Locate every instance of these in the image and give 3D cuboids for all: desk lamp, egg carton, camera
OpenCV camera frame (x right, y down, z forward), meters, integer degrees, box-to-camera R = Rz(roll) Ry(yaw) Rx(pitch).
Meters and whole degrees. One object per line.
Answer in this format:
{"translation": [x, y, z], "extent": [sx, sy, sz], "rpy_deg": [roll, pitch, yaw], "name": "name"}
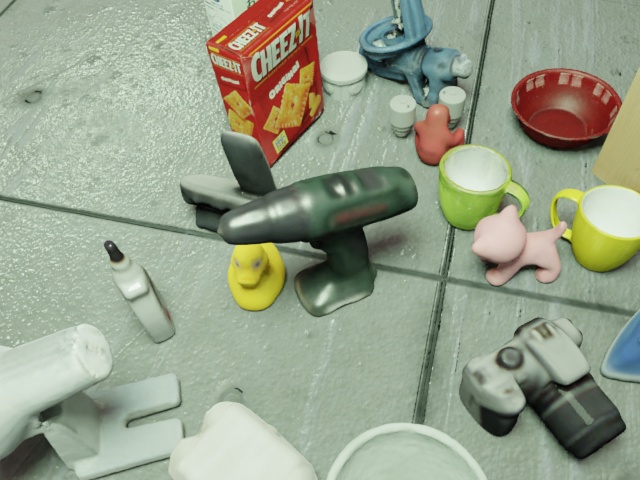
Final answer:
{"translation": [-0.268, 0.165, 0.587], "extent": [0.203, 0.214, 0.117], "rpy_deg": [-14, 54, -5], "name": "desk lamp"}
{"translation": [-0.080, 0.244, 0.603], "extent": [0.150, 0.069, 0.107], "rpy_deg": [31, 63, 24], "name": "egg carton"}
{"translation": [0.245, 0.164, 0.612], "extent": [0.143, 0.101, 0.136], "rpy_deg": [-25, 56, -13], "name": "camera"}

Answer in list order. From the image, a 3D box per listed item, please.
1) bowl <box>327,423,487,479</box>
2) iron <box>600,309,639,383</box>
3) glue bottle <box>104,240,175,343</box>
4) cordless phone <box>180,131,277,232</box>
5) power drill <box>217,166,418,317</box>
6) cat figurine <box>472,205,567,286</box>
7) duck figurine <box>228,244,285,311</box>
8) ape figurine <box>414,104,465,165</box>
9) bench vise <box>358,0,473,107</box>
{"translation": [0.085, 0.273, 0.565], "extent": [0.167, 0.075, 0.167], "rpy_deg": [-2, 54, 3], "name": "bowl"}
{"translation": [0.442, 0.075, 0.633], "extent": [0.258, 0.141, 0.118], "rpy_deg": [-21, 55, -10], "name": "iron"}
{"translation": [-0.221, 0.055, 0.687], "extent": [0.037, 0.173, 0.078], "rpy_deg": [-28, 57, -14], "name": "glue bottle"}
{"translation": [-0.124, -0.090, 0.774], "extent": [0.147, 0.185, 0.094], "rpy_deg": [13, 57, 14], "name": "cordless phone"}
{"translation": [0.006, 0.002, 0.682], "extent": [0.230, 0.209, 0.075], "rpy_deg": [-23, 56, -11], "name": "power drill"}
{"translation": [0.245, 0.002, 0.718], "extent": [0.128, 0.118, 0.067], "rpy_deg": [-7, 54, 0], "name": "cat figurine"}
{"translation": [-0.088, 0.029, 0.747], "extent": [0.077, 0.086, 0.104], "rpy_deg": [0, 55, 5], "name": "duck figurine"}
{"translation": [0.176, -0.165, 0.858], "extent": [0.077, 0.092, 0.076], "rpy_deg": [31, 63, 24], "name": "ape figurine"}
{"translation": [0.154, -0.335, 0.903], "extent": [0.207, 0.220, 0.121], "rpy_deg": [19, 58, 17], "name": "bench vise"}
